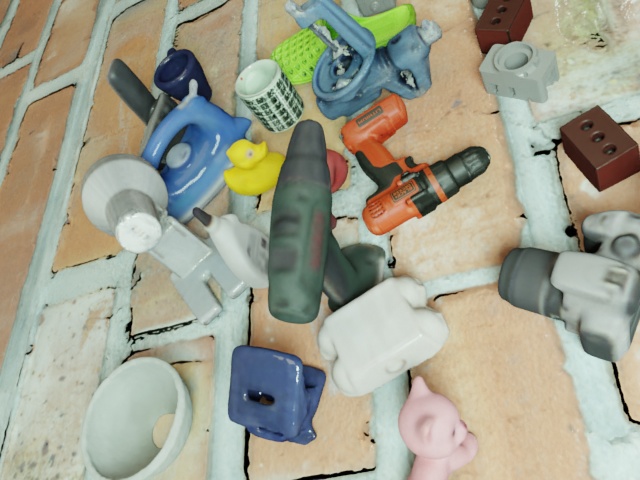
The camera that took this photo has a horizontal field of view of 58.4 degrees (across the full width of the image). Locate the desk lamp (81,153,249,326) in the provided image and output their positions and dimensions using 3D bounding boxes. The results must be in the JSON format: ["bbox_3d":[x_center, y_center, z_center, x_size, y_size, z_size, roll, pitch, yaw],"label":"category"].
[{"bbox_3d":[-0.227,-0.009,0.821,0.118,0.214,0.202,-45,51,-1],"label":"desk lamp"}]

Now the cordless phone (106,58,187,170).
[{"bbox_3d":[-0.323,-0.215,1.015,0.094,0.186,0.147,-9,59,25],"label":"cordless phone"}]

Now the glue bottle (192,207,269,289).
[{"bbox_3d":[-0.118,0.001,0.780,0.037,0.174,0.078,-10,58,25],"label":"glue bottle"}]

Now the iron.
[{"bbox_3d":[-0.235,-0.132,0.944,0.118,0.142,0.258,27,78,38],"label":"iron"}]

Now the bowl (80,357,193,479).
[{"bbox_3d":[-0.229,0.245,0.761,0.167,0.075,0.167,-14,57,22],"label":"bowl"}]

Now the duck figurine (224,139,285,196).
[{"bbox_3d":[-0.114,-0.122,0.907,0.104,0.086,0.077,-19,55,18],"label":"duck figurine"}]

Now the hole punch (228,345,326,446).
[{"bbox_3d":[-0.058,0.187,0.690,0.108,0.091,0.101,4,65,31],"label":"hole punch"}]

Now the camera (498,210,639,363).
[{"bbox_3d":[0.264,0.033,0.594,0.136,0.101,0.143,16,71,35],"label":"camera"}]

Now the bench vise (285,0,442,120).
[{"bbox_3d":[0.057,-0.286,0.821,0.207,0.220,0.121,-32,52,10],"label":"bench vise"}]

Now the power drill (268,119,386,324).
[{"bbox_3d":[0.006,0.002,0.686,0.075,0.209,0.229,-5,61,27],"label":"power drill"}]

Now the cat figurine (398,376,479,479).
[{"bbox_3d":[0.107,0.208,0.567,0.067,0.118,0.128,8,67,33],"label":"cat figurine"}]

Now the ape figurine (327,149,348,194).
[{"bbox_3d":[-0.004,-0.108,0.833,0.076,0.092,0.077,-33,52,9],"label":"ape figurine"}]

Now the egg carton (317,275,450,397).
[{"bbox_3d":[0.072,0.114,0.674,0.150,0.070,0.107,-34,51,8],"label":"egg carton"}]

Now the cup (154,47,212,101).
[{"bbox_3d":[-0.253,-0.304,1.087,0.091,0.095,0.117,-30,52,11],"label":"cup"}]
